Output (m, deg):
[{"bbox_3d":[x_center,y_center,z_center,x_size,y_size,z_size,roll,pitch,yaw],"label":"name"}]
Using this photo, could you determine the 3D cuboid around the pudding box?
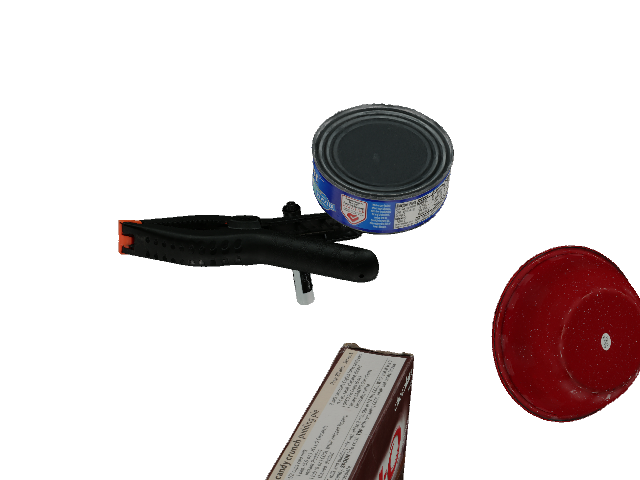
[{"bbox_3d":[0.009,0.111,0.468,0.039,0.090,0.113,10,28,13],"label":"pudding box"}]

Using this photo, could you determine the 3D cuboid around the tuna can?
[{"bbox_3d":[0.037,-0.044,0.654,0.086,0.086,0.034,0,-44,-1],"label":"tuna can"}]

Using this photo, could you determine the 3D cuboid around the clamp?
[{"bbox_3d":[-0.054,0.002,0.843,0.210,0.036,0.164,0,12,-8],"label":"clamp"}]

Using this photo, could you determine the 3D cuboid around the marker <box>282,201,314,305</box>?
[{"bbox_3d":[-0.023,0.013,1.103,0.020,0.121,0.020,-6,33,3],"label":"marker"}]

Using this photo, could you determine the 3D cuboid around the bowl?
[{"bbox_3d":[0.234,0.086,0.945,0.161,0.162,0.055,0,2,-23],"label":"bowl"}]
